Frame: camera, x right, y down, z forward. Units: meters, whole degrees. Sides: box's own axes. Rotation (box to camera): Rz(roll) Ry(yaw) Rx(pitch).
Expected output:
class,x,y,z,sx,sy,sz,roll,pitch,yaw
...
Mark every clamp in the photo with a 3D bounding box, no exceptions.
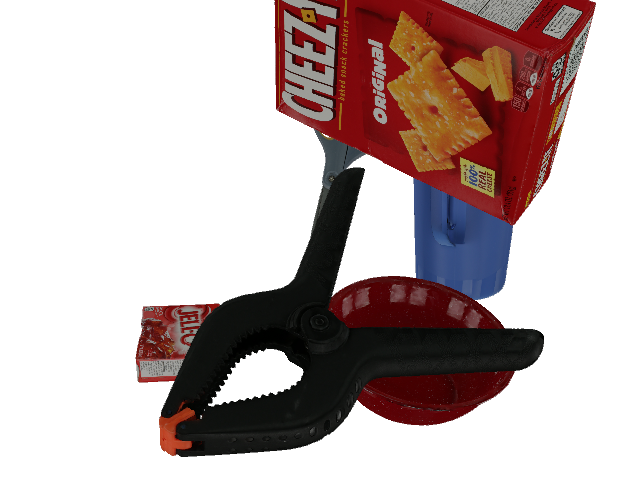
class,x,y,z,sx,sy,sz,roll,pitch,yaw
clamp,-0.004,0.045,0.589,0.209,0.165,0.036,-25,-33,-23

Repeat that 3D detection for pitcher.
class,x,y,z,sx,sy,sz,roll,pitch,yaw
pitcher,0.164,-0.053,1.237,0.149,0.243,0.145,-9,24,-20

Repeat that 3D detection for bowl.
class,x,y,z,sx,sy,sz,roll,pitch,yaw
bowl,0.074,0.099,0.872,0.162,0.055,0.162,7,35,-5

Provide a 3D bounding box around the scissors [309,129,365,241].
class,x,y,z,sx,sy,sz,roll,pitch,yaw
scissors,0.031,-0.068,1.066,0.096,0.202,0.016,-2,-12,2

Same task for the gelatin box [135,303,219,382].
class,x,y,z,sx,sy,sz,roll,pitch,yaw
gelatin box,-0.127,0.091,0.971,0.073,0.030,0.089,-2,29,-2

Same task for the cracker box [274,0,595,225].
class,x,y,z,sx,sy,sz,roll,pitch,yaw
cracker box,0.069,-0.125,0.759,0.214,0.164,0.072,27,55,20
